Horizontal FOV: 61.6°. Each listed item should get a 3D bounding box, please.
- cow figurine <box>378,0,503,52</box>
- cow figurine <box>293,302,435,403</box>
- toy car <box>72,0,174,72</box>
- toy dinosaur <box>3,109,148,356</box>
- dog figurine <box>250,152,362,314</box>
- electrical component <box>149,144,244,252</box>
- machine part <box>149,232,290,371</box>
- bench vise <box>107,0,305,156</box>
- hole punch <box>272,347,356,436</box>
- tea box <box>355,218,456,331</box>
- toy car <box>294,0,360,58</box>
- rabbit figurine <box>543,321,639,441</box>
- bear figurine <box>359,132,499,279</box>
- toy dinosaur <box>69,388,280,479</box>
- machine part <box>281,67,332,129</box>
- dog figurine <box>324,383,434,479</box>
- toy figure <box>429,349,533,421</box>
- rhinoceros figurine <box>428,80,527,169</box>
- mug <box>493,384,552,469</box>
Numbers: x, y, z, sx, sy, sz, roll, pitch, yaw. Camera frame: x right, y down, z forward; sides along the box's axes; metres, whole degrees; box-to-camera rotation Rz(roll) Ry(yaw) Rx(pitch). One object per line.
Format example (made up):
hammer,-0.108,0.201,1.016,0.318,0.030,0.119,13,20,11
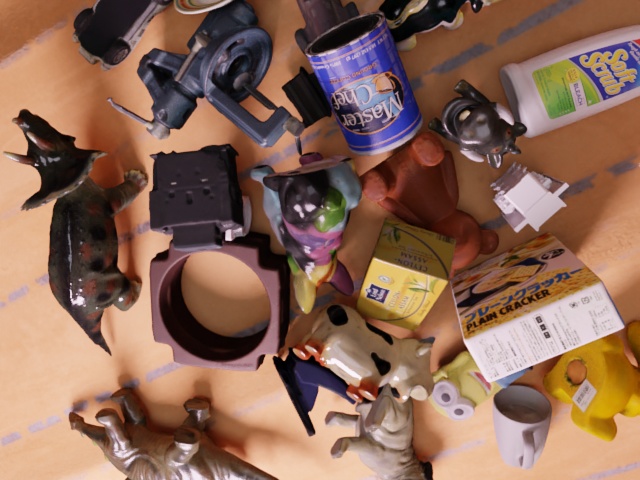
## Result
cow figurine,0.155,-0.299,0.663,0.167,0.098,0.068,-21,95,15
cow figurine,0.076,0.159,0.753,0.195,0.085,0.127,36,66,-3
toy car,-0.265,-0.325,0.747,0.202,0.056,0.073,-42,100,18
toy dinosaur,-0.340,0.018,0.775,0.131,0.192,0.404,2,103,11
dog figurine,-0.001,-0.002,0.717,0.108,0.192,0.219,-23,111,-21
electrical component,-0.161,-0.053,0.706,0.115,0.058,0.134,-7,82,9
machine part,-0.148,0.088,0.816,0.202,0.087,0.200,3,105,7
bench vise,-0.127,-0.195,0.712,0.241,0.128,0.223,41,86,17
hole punch,-0.011,0.212,0.808,0.092,0.142,0.115,-30,93,-5
tea box,0.110,0.052,0.727,0.098,0.068,0.169,16,150,6
toy car,-0.014,-0.338,0.697,0.089,0.053,0.202,-20,94,16
rabbit figurine,0.431,0.195,0.754,0.173,0.122,0.162,22,97,-11
bear figurine,0.151,-0.035,0.718,0.120,0.132,0.195,-31,92,16
toy dinosaur,-0.224,0.368,0.895,0.472,0.105,0.198,10,113,16
machine part,0.019,-0.219,0.737,0.139,0.039,0.084,-28,93,16
dog figurine,0.126,0.304,0.832,0.190,0.121,0.172,37,111,-16
toy figure,0.238,0.191,0.784,0.180,0.089,0.082,-43,64,7
rhinoceros figurine,0.196,-0.133,0.656,0.112,0.190,0.073,45,111,15
mug,0.299,0.288,0.790,0.081,0.110,0.107,-5,117,5
